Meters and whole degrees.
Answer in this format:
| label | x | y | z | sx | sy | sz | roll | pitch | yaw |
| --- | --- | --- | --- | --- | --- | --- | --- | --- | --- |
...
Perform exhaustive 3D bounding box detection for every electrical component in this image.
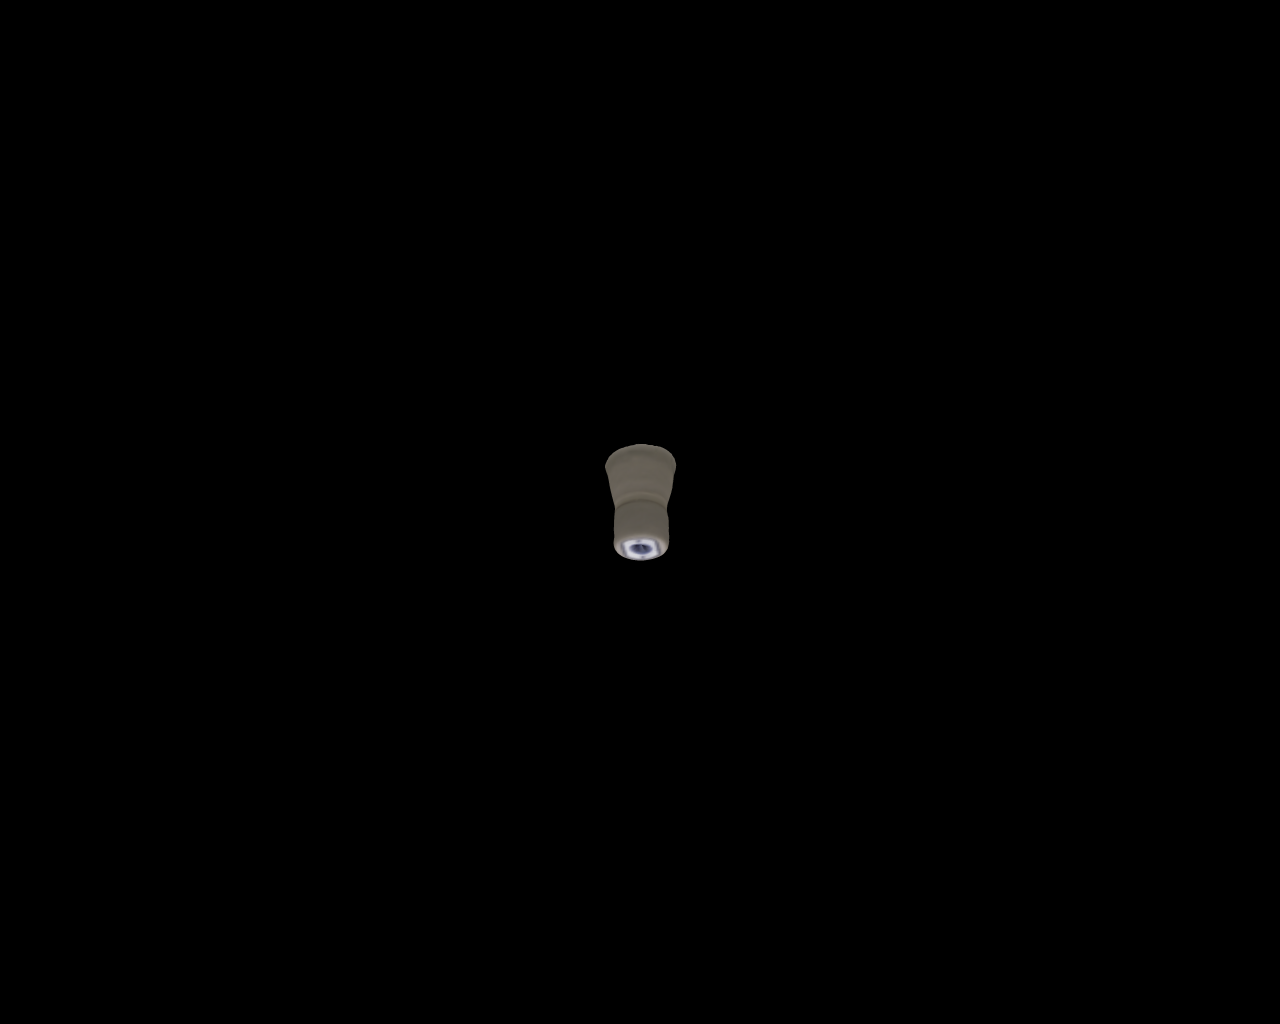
| label | x | y | z | sx | sy | sz | roll | pitch | yaw |
| --- | --- | --- | --- | --- | --- | --- | --- | --- | --- |
| electrical component | 0.001 | -0.003 | 0.650 | 0.044 | 0.065 | 0.044 | 0 | -32 | 0 |
